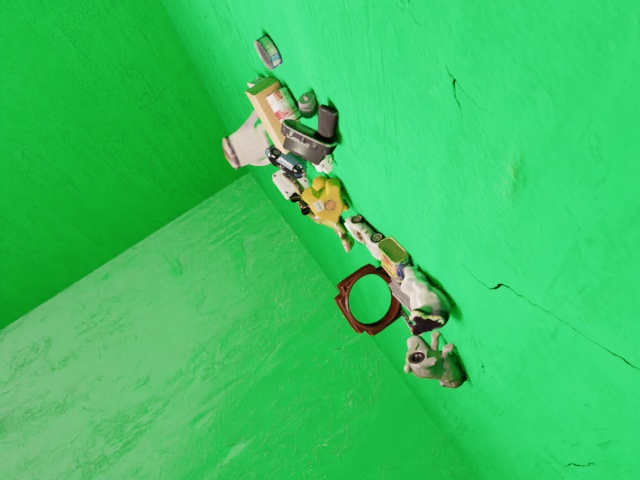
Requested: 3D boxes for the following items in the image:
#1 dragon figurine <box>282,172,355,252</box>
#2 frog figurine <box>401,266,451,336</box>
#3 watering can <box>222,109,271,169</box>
[{"bbox_3d":[0.006,-0.097,1.921,0.418,0.122,0.238,51,179,45],"label":"dragon figurine"},{"bbox_3d":[0.268,0.144,1.305,0.135,0.122,0.163,52,-147,-42],"label":"frog figurine"},{"bbox_3d":[-0.257,-0.383,1.895,0.106,0.225,0.340,58,169,31],"label":"watering can"}]
